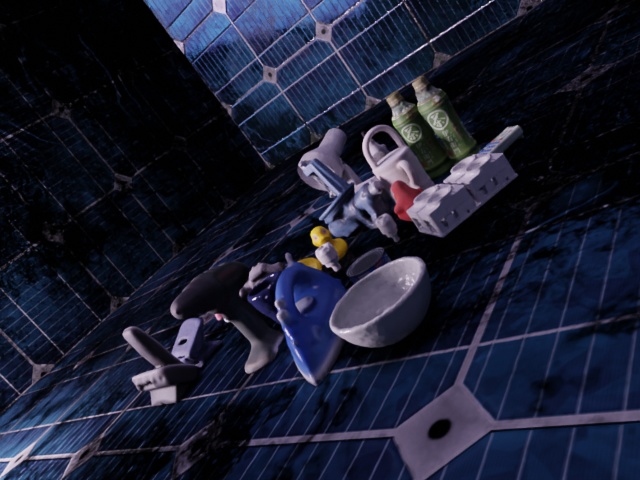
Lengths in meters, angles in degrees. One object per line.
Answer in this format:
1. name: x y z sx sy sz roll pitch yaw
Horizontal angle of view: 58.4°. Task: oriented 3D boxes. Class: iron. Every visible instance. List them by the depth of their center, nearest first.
1. iron: -0.030 0.118 0.960 0.118 0.141 0.258 -33 14 15

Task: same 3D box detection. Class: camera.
1. camera: -0.131 0.119 1.290 0.143 0.101 0.136 -36 14 6

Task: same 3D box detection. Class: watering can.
1. watering can: 0.166 -0.171 1.310 0.101 0.194 0.172 -44 16 -26

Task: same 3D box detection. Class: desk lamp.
1. desk lamp: 0.060 -0.196 1.607 0.117 0.214 0.204 -20 22 49

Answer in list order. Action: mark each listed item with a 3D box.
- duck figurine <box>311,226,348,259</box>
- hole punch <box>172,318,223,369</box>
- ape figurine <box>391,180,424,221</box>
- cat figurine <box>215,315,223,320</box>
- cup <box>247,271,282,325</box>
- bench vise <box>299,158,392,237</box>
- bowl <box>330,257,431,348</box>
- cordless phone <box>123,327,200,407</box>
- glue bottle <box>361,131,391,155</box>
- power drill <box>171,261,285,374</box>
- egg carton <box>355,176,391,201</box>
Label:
1. duck figurine: 0.012 0.005 1.340 0.077 0.086 0.104 -37 14 0
2. hole punch: -0.296 0.242 1.316 0.108 0.091 0.101 -20 22 49
3. ape figurine: 0.185 -0.088 1.206 0.078 0.092 0.076 -35 14 9
4. cat figurine: -0.263 0.133 1.534 0.067 0.118 0.128 -29 16 28
5. cup: -0.085 0.128 1.161 0.091 0.095 0.117 -37 14 2
6. bench vise: 0.058 -0.121 1.357 0.207 0.220 0.122 -28 17 32
7. bowl: 0.100 0.102 0.833 0.167 0.075 0.167 -34 14 10
8. cordless phone: -0.362 0.259 1.225 0.147 0.185 0.094 -26 18 38
9. glue bottle: 0.162 -0.215 1.503 0.078 0.173 0.037 -46 17 -33
10. power drill: -0.163 0.141 1.072 0.075 0.208 0.230 -31 15 22
11. egg carton: 0.114 -0.103 1.476 0.150 0.069 0.107 -25 19 41
